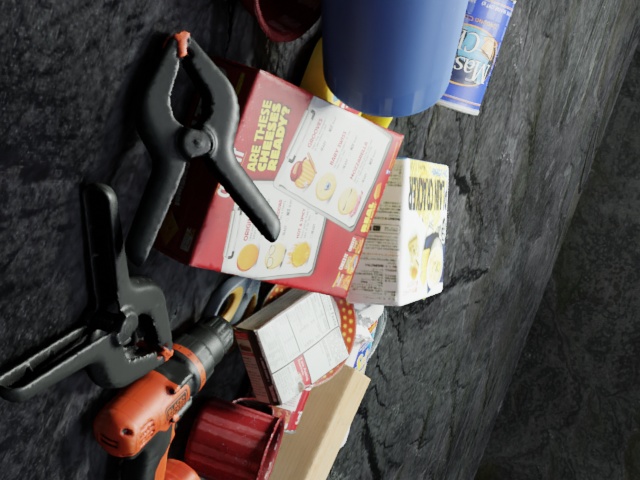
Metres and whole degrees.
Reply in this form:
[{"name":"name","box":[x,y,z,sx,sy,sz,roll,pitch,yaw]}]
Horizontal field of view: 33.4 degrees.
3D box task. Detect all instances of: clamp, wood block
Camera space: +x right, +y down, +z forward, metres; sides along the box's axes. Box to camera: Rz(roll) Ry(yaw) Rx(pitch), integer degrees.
[{"name":"clamp","box":[-0.168,0.071,0.820,0.164,0.036,0.210,-65,159,-19]},{"name":"wood block","box":[-0.028,0.238,1.281,0.206,0.091,0.090,-65,161,-8]},{"name":"clamp","box":[-0.103,-0.063,0.786,0.120,0.039,0.171,-21,99,-28]}]

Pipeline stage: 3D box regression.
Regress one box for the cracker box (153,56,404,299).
[{"name":"cracker box","box":[-0.034,-0.048,0.921,0.213,0.072,0.164,16,96,-51]}]

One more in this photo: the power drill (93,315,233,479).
[{"name":"power drill","box":[-0.141,0.178,0.984,0.184,0.057,0.188,-43,147,-49]}]

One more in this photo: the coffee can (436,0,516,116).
[{"name":"coffee can","box":[0.159,-0.229,1.257,0.102,0.103,0.140,-10,119,-67]}]

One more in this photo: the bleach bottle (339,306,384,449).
[{"name":"bleach bottle","box":[0.030,0.146,1.380,0.102,0.068,0.251,-2,110,-68]}]

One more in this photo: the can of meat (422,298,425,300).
[{"name":"can of meat","box":[0.108,0.030,1.425,0.057,0.084,0.102,-61,159,-19]}]

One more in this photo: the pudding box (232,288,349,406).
[{"name":"pudding box","box":[-0.028,0.105,1.089,0.113,0.039,0.090,-32,111,-41]}]

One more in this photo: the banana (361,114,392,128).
[{"name":"banana","box":[0.062,-0.129,1.165,0.069,0.037,0.198,-49,172,-12]}]

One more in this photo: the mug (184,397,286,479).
[{"name":"mug","box":[-0.085,0.204,1.100,0.117,0.081,0.093,-63,167,-51]}]

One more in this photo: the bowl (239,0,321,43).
[{"name":"bowl","box":[-0.031,-0.239,0.827,0.162,0.055,0.162,-52,154,-38]}]

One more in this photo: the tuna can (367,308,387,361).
[{"name":"tuna can","box":[0.058,0.127,1.471,0.086,0.034,0.086,-52,154,-38]}]

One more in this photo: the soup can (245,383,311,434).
[{"name":"soup can","box":[-0.041,0.156,1.193,0.102,0.069,0.068,-69,160,1]}]

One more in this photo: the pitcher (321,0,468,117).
[{"name":"pitcher","box":[0.066,-0.222,0.826,0.149,0.145,0.243,-11,140,-11]}]

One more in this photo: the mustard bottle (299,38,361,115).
[{"name":"mustard bottle","box":[0.013,-0.140,1.038,0.096,0.058,0.192,11,100,-64]}]

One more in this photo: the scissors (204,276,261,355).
[{"name":"scissors","box":[-0.066,0.019,1.065,0.202,0.016,0.096,-68,159,1]}]
